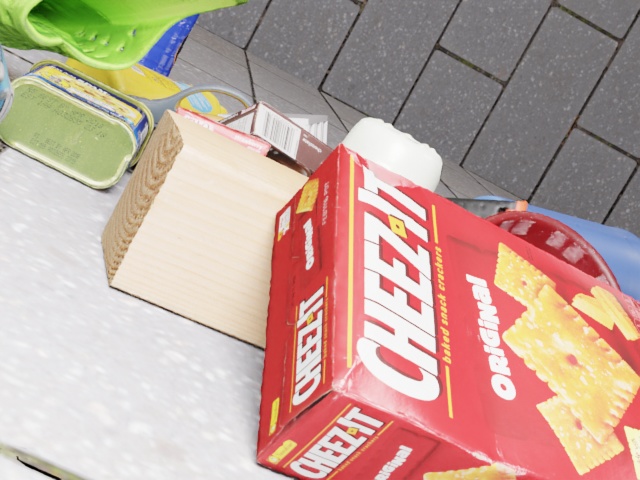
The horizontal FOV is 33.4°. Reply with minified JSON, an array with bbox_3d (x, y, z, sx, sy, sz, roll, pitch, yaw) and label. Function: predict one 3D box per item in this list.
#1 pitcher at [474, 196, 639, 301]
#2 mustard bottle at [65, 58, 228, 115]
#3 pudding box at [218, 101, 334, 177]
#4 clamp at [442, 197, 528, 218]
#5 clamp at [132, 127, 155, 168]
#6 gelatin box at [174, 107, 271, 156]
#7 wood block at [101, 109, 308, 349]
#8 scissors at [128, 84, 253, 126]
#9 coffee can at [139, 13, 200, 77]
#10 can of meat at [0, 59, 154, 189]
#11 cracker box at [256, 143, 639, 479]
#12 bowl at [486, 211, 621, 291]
[{"bbox_3d":[0.238,0.023,1.161,0.242,0.145,0.149,15,-17,-41],"label":"pitcher"},{"bbox_3d":[-0.153,-0.131,1.041,0.096,0.058,0.191,40,15,36],"label":"mustard bottle"},{"bbox_3d":[-0.042,-0.066,0.917,0.113,0.039,0.090,34,-35,-33],"label":"pudding box"},{"bbox_3d":[0.116,-0.007,0.999,0.164,0.036,0.210,23,-20,-40],"label":"clamp"},{"bbox_3d":[-0.143,-0.074,0.854,0.171,0.039,0.120,31,12,11],"label":"clamp"},{"bbox_3d":[-0.079,-0.075,0.805,0.073,0.030,0.089,22,3,-10],"label":"gelatin box"},{"bbox_3d":[-0.015,0.013,0.636,0.205,0.091,0.090,25,11,-21],"label":"wood block"},{"bbox_3d":[-0.159,-0.100,0.944,0.201,0.096,0.016,-1,27,0],"label":"scissors"},{"bbox_3d":[-0.193,-0.220,1.128,0.102,0.140,0.103,28,11,-6],"label":"coffee can"},{"bbox_3d":[-0.175,-0.083,0.766,0.102,0.057,0.084,26,13,-9],"label":"can of meat"},{"bbox_3d":[0.080,0.064,0.533,0.213,0.072,0.164,26,38,-21],"label":"cracker box"},{"bbox_3d":[0.168,0.059,0.863,0.162,0.055,0.162,12,59,-20],"label":"bowl"}]
